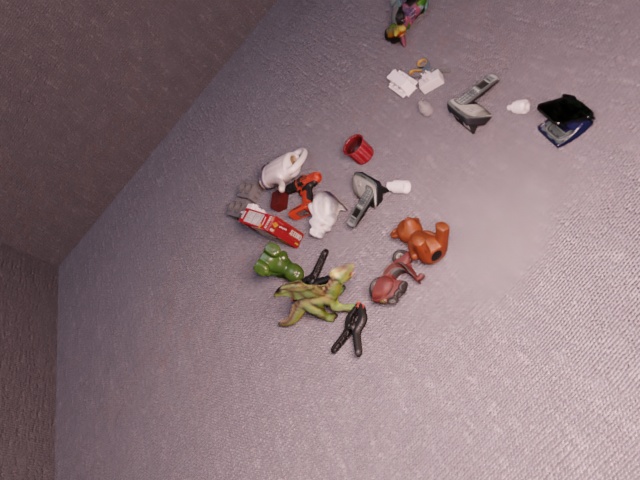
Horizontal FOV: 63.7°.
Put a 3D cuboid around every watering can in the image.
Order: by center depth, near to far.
[{"bbox_3d":[-0.167,-0.275,2.153,0.222,0.103,0.356,-23,27,35],"label":"watering can"}]

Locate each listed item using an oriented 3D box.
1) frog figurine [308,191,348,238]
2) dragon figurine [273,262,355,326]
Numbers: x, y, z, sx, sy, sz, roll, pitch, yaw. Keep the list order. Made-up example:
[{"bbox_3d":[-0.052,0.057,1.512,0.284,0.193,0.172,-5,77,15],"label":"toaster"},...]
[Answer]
[{"bbox_3d":[0.006,-0.094,1.865,0.160,0.120,0.139,-47,57,-9],"label":"frog figurine"},{"bbox_3d":[-0.043,0.178,1.615,0.406,0.240,0.125,-29,50,26],"label":"dragon figurine"}]
